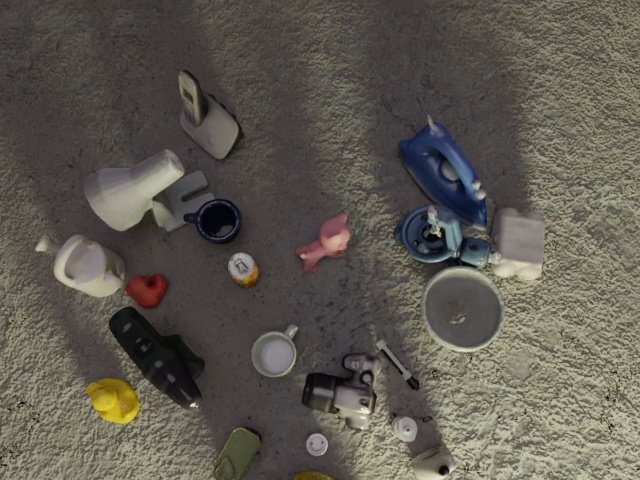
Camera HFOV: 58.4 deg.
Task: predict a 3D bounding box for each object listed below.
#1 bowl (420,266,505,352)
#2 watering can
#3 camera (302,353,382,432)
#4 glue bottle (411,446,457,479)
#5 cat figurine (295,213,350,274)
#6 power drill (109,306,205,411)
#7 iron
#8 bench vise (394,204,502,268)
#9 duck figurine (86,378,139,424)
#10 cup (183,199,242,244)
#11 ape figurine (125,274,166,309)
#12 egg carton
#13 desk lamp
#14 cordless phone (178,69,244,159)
[{"bbox_3d":[0.276,0.140,1.141,0.167,0.075,0.167,0,75,0],"label":"bowl"},{"bbox_3d":[-0.463,0.045,1.104,0.173,0.194,0.101,5,75,2],"label":"watering can"},{"bbox_3d":[0.040,0.281,1.091,0.136,0.101,0.143,11,76,3],"label":"camera"},{"bbox_3d":[0.210,0.404,1.022,0.078,0.173,0.037,-28,77,-7],"label":"glue bottle"},{"bbox_3d":[0.011,0.004,1.154,0.128,0.118,0.067,-32,77,-8],"label":"cat figurine"},{"bbox_3d":[-0.281,0.221,1.051,0.229,0.208,0.076,42,79,10],"label":"power drill"},{"bbox_3d":[0.278,-0.141,1.179,0.119,0.141,0.258,-34,78,-8],"label":"iron"},{"bbox_3d":[0.255,-0.017,1.107,0.207,0.220,0.121,3,75,1],"label":"bench vise"},{"bbox_3d":[-0.400,0.307,1.092,0.104,0.086,0.077,37,78,9],"label":"duck figurine"},{"bbox_3d":[-0.214,-0.029,1.175,0.117,0.095,0.092,6,75,2],"label":"cup"},{"bbox_3d":[-0.352,0.096,1.144,0.078,0.092,0.076,1,75,1],"label":"ape figurine"},{"bbox_3d":[0.405,0.007,1.178,0.107,0.069,0.150,8,76,2],"label":"egg carton"},{"bbox_3d":[-0.329,-0.096,1.131,0.203,0.213,0.118,-26,77,-6],"label":"desk lamp"},{"bbox_3d":[-0.235,-0.262,1.188,0.147,0.185,0.094,40,79,10],"label":"cordless phone"}]
